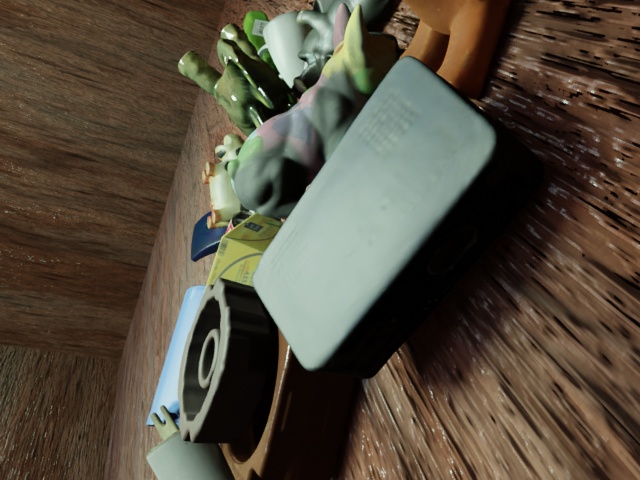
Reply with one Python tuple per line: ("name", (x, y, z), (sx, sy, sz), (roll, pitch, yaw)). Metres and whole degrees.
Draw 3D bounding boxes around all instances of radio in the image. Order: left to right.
("radio", (0.049, -0.010, 0.416), (0.229, 0.073, 0.131), (-55, 44, 20))

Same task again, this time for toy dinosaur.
("toy dinosaur", (-0.092, -0.201, 0.756), (0.105, 0.198, 0.471), (-43, -8, 5))

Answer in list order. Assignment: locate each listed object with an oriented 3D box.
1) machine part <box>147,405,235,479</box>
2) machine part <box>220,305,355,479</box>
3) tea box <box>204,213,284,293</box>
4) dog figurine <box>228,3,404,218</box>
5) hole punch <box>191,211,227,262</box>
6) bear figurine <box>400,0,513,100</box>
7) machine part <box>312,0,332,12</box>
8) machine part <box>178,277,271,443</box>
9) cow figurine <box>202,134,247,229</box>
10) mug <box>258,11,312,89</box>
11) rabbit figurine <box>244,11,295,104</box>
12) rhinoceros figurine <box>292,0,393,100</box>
("machine part", (-0.124, 0.297, 0.619), (0.243, 0.079, 0.079), (54, 139, 13))
("machine part", (-0.040, 0.160, 0.601), (0.201, 0.087, 0.201), (7, 84, 67))
("tea box", (-0.095, 0.029, 0.756), (0.169, 0.068, 0.098), (-56, -13, -72))
("dog figurine", (-0.001, -0.140, 0.580), (0.109, 0.192, 0.219), (-111, 25, -65))
("hole punch", (-0.214, -0.010, 1.136), (0.115, 0.092, 0.142), (-52, 28, 39))
("bear figurine", (0.058, -0.212, 0.439), (0.131, 0.196, 0.120), (-68, 26, 22))
("machine part", (0.025, -0.364, 0.832), (0.139, 0.039, 0.084), (-161, 80, -67))
("machine part", (-0.108, 0.133, 0.594), (0.179, 0.056, 0.179), (-46, 37, 50))
("cow figurine", (-0.166, -0.120, 1.066), (0.085, 0.127, 0.195), (145, 120, -60))
("mug", (-0.048, -0.292, 0.864), (0.110, 0.081, 0.107), (-22, 83, 19))
("rabbit figurine", (-0.080, -0.306, 0.998), (0.170, 0.121, 0.159), (107, 161, -65))
("rhinoceros figurine", (0.026, -0.265, 0.709), (0.190, 0.073, 0.112), (-48, 60, 32))
